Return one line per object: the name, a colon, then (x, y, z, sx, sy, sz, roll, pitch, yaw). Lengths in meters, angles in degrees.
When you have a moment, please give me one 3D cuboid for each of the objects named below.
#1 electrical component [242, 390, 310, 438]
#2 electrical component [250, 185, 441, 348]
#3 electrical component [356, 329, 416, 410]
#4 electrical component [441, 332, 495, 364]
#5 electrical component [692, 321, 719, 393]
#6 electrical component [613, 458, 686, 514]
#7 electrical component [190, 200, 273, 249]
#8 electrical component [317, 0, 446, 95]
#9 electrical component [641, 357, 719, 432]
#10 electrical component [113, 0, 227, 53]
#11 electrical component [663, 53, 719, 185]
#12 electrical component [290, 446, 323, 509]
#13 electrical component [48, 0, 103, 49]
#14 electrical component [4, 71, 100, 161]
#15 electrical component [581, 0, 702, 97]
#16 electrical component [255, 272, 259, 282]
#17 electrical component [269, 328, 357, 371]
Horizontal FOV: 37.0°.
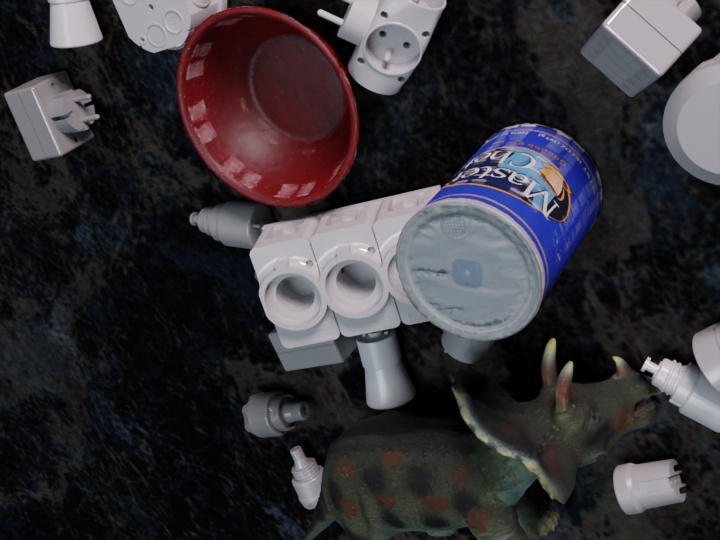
electrical component: (-0.076, 0.135, 1.014, 0.062, 0.043, 0.043, -10, 112, 33)
electrical component: (0.000, 0.000, 0.846, 0.150, 0.061, 0.089, -12, 112, 14)
electrical component: (0.020, 0.082, 0.928, 0.044, 0.044, 0.065, -3, 111, 32)
electrical component: (0.094, 0.040, 0.858, 0.040, 0.040, 0.078, 31, 129, 11)
electrical component: (0.271, 0.057, 0.756, 0.055, 0.055, 0.047, 48, 126, -3)
electrical component: (0.232, 0.172, 0.859, 0.046, 0.040, 0.040, -19, 107, 31)
electrical component: (-0.112, -0.041, 0.930, 0.078, 0.040, 0.040, 8, 121, 26)
electrical component: (0.009, -0.175, 0.767, 0.079, 0.044, 0.077, 23, 130, -10)
electrical component: (0.247, 0.088, 0.798, 0.078, 0.040, 0.040, 28, 128, 13)
electrical component: (-0.149, -0.212, 0.842, 0.080, 0.051, 0.080, 15, 124, 23)
electrical component: (0.238, -0.098, 0.684, 0.080, 0.051, 0.080, 15, 124, 23)
electrical component: (-0.051, 0.199, 1.043, 0.035, 0.035, 0.061, -12, 109, 35)
electrical component: (-0.243, -0.222, 0.898, 0.044, 0.044, 0.065, 8, 116, 27)
electrical component: (-0.263, -0.139, 0.955, 0.077, 0.047, 0.065, -5, 115, 33)
electrical component: (0.186, -0.156, 0.671, 0.047, 0.083, 0.075, 42, 92, 1)
electrical component: (-0.069, -0.008, 0.911, 0.035, 0.061, 0.035, 14, 123, 23)
electrical component: (-0.045, 0.041, 0.935, 0.066, 0.047, 0.076, -12, 111, 35)
